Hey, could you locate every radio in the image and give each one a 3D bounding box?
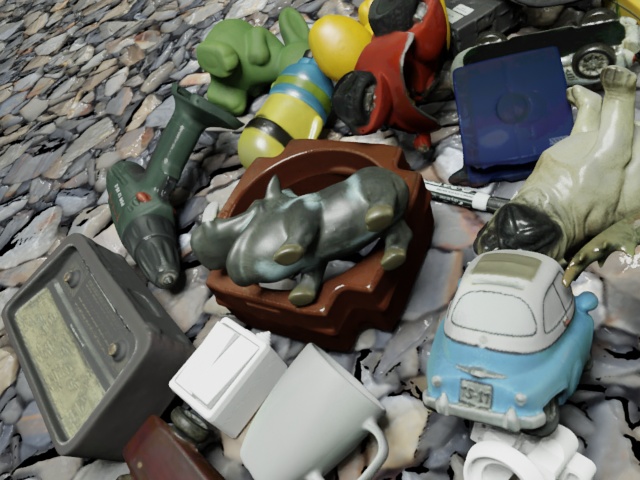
[{"bbox_3d":[-0.232,0.098,0.553,0.131,0.073,0.230,-50,52,-3],"label":"radio"}]

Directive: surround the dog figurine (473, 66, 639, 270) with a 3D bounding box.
[{"bbox_3d":[0.246,-0.025,0.464,0.172,0.121,0.190,27,96,13],"label":"dog figurine"}]

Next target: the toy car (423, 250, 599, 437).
[{"bbox_3d":[0.133,0.060,0.388,0.109,0.102,0.161,5,20,35],"label":"toy car"}]

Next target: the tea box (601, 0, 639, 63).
[{"bbox_3d":[0.386,-0.233,0.568,0.098,0.068,0.170,-21,49,7],"label":"tea box"}]

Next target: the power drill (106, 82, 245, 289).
[{"bbox_3d":[-0.177,-0.075,0.652,0.232,0.086,0.207,39,105,46],"label":"power drill"}]

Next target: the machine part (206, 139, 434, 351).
[{"bbox_3d":[-0.001,-0.002,0.539,0.201,0.087,0.201,9,60,29],"label":"machine part"}]

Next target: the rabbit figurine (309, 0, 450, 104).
[{"bbox_3d":[0.062,-0.224,0.643,0.173,0.162,0.122,-18,18,-34],"label":"rabbit figurine"}]

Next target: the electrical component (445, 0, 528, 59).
[{"bbox_3d":[0.184,-0.291,0.709,0.134,0.058,0.115,-31,46,-2],"label":"electrical component"}]

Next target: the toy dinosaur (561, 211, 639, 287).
[{"bbox_3d":[0.400,-0.014,0.338,0.472,0.104,0.198,0,50,15],"label":"toy dinosaur"}]

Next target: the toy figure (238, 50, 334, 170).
[{"bbox_3d":[-0.036,-0.152,0.658,0.082,0.089,0.180,-1,64,66],"label":"toy figure"}]

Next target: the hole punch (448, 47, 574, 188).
[{"bbox_3d":[0.197,-0.125,0.553,0.142,0.092,0.116,-8,55,14],"label":"hole punch"}]

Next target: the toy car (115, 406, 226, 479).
[{"bbox_3d":[-0.086,0.218,0.423,0.202,0.053,0.089,32,81,34],"label":"toy car"}]

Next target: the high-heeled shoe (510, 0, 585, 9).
[{"bbox_3d":[0.251,-0.335,0.647,0.249,0.086,0.145,16,33,16],"label":"high-heeled shoe"}]

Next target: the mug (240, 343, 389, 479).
[{"bbox_3d":[-0.003,0.156,0.426,0.107,0.080,0.110,-48,55,-2],"label":"mug"}]

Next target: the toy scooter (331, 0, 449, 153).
[{"bbox_3d":[0.091,-0.169,0.561,0.075,0.135,0.184,6,66,50],"label":"toy scooter"}]

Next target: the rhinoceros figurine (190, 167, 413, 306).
[{"bbox_3d":[-0.017,-0.011,0.448,0.190,0.073,0.112,-17,50,10],"label":"rhinoceros figurine"}]

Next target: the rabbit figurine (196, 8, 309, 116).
[{"bbox_3d":[-0.063,-0.247,0.766,0.170,0.121,0.159,15,52,11],"label":"rabbit figurine"}]

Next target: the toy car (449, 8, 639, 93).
[{"bbox_3d":[0.247,-0.203,0.604,0.202,0.056,0.073,1,55,33],"label":"toy car"}]
